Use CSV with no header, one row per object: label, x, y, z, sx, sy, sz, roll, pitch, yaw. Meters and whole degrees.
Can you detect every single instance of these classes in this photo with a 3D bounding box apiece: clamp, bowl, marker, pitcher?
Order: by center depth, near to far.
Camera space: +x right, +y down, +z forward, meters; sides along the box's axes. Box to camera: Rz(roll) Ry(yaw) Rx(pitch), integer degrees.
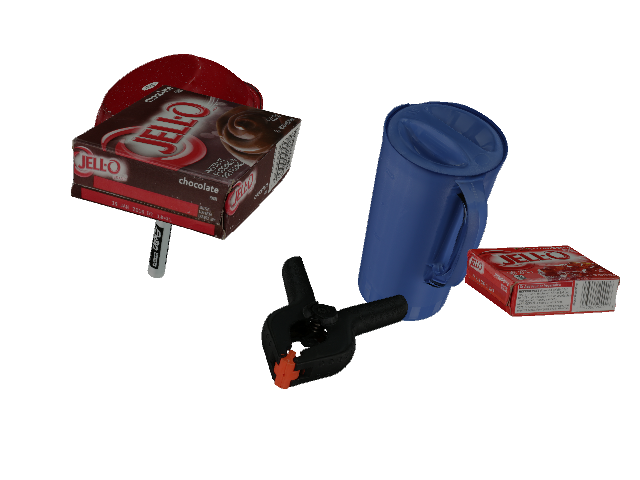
bowl,-0.133,-0.111,0.910,0.162,0.055,0.162,-17,35,12
clamp,-0.009,0.067,0.917,0.120,0.039,0.171,20,27,22
marker,-0.170,-0.006,1.149,0.020,0.020,0.121,0,-44,-17
pitcher,0.117,-0.019,1.185,0.145,0.243,0.149,24,43,14

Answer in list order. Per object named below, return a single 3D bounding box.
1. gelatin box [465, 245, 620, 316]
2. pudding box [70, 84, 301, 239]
gelatin box,0.162,0.028,0.785,0.089,0.030,0.073,-1,18,-18
pudding box,-0.071,-0.047,0.589,0.090,0.039,0.113,16,25,12
